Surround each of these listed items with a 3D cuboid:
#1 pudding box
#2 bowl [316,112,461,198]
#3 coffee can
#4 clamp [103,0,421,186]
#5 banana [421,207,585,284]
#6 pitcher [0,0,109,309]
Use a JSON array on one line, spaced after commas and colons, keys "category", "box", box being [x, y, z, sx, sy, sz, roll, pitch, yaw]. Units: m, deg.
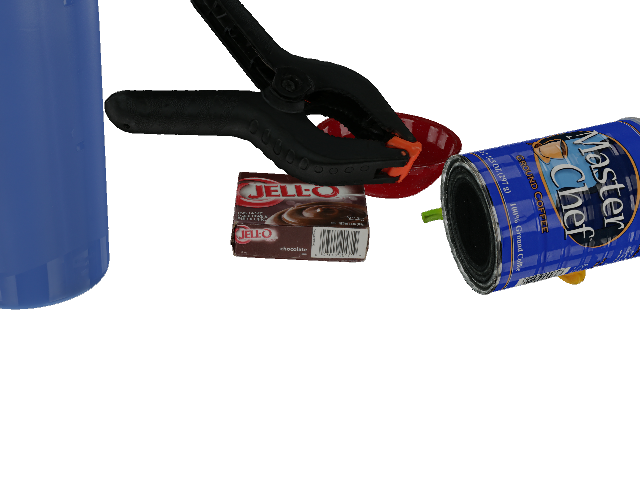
[{"category": "pudding box", "box": [-0.017, -0.021, 0.903, 0.113, 0.039, 0.090, 4, 32, -4]}, {"category": "bowl", "box": [0.071, -0.090, 1.175, 0.162, 0.055, 0.162, 4, 27, -2]}, {"category": "coffee can", "box": [0.171, -0.026, 0.770, 0.140, 0.103, 0.103, -13, 3, -11]}, {"category": "clamp", "box": [-0.031, -0.073, 0.595, 0.171, 0.120, 0.039, 31, -27, 7]}, {"category": "banana", "box": [0.190, -0.005, 1.035, 0.069, 0.037, 0.198, -39, 38, -24]}, {"category": "pitcher", "box": [-0.209, -0.078, 0.688, 0.149, 0.243, 0.145, -4, 26, -8]}]
